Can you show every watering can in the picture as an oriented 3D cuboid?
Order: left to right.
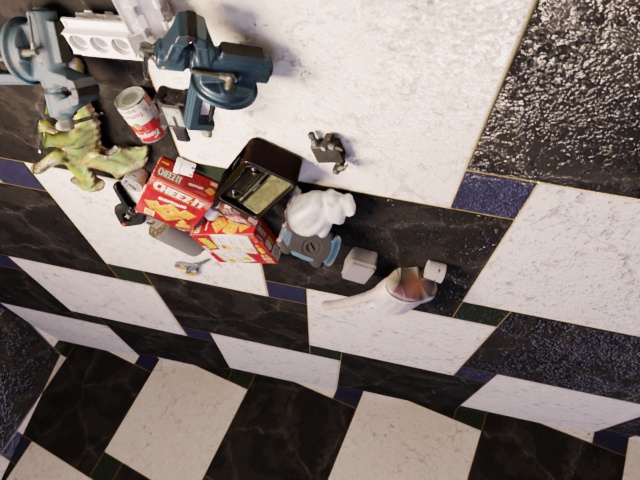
[{"bbox_3d":[0.191,0.161,1.503,0.348,0.106,0.220,-1,155,-18],"label":"watering can"}]

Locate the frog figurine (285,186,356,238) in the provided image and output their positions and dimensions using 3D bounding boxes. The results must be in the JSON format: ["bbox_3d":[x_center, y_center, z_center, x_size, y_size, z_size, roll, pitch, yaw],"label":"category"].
[{"bbox_3d":[0.004,-0.061,1.220,0.160,0.125,0.134,14,134,25],"label":"frog figurine"}]

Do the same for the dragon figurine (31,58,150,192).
[{"bbox_3d":[-0.517,-0.232,1.195,0.242,0.125,0.404,13,143,-38],"label":"dragon figurine"}]
